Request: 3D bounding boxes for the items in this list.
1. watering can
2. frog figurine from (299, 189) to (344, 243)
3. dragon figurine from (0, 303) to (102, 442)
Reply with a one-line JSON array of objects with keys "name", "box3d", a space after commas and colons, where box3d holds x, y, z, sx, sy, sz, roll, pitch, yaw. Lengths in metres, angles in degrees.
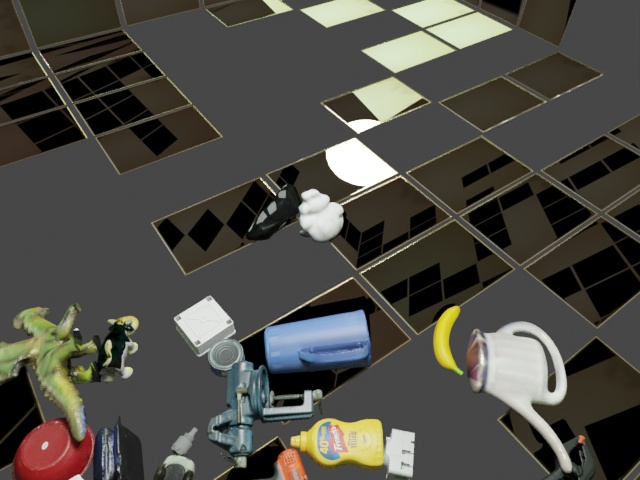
[{"name": "watering can", "box3d": [0.445, 0.325, 1.159, 0.224, 0.356, 0.101, 8, 136, 6]}, {"name": "frog figurine", "box3d": [0.005, -0.075, 1.481, 0.155, 0.138, 0.125, 93, 154, -47]}, {"name": "dragon figurine", "box3d": [-0.635, 0.290, 1.156, 0.419, 0.243, 0.119, -114, 8, -47]}]
